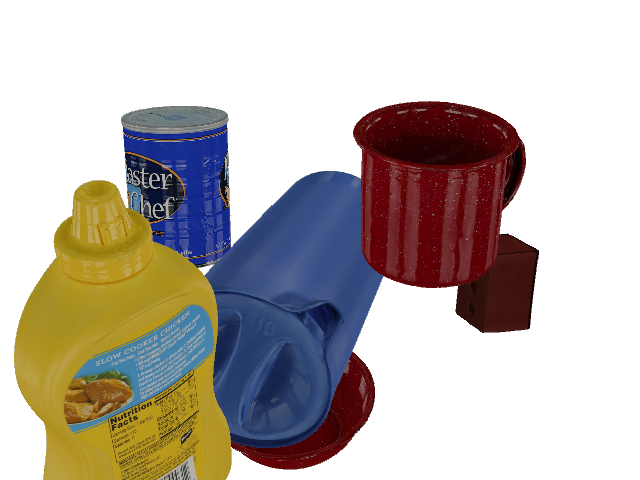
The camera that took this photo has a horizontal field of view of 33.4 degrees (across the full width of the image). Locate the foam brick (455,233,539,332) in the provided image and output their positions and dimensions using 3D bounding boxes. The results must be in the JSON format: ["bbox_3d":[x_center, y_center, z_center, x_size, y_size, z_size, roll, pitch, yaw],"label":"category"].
[{"bbox_3d":[0.160,0.039,0.971,0.051,0.078,0.053,-6,20,-23],"label":"foam brick"}]

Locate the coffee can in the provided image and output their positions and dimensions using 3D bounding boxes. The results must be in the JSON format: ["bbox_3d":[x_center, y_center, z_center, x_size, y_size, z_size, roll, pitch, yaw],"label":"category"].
[{"bbox_3d":[-0.140,-0.054,1.049,0.103,0.140,0.103,0,18,0],"label":"coffee can"}]

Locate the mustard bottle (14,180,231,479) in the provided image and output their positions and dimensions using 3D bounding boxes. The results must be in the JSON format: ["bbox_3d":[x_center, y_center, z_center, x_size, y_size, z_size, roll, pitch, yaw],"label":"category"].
[{"bbox_3d":[-0.090,0.057,0.490,0.096,0.192,0.058,-27,44,-32],"label":"mustard bottle"}]

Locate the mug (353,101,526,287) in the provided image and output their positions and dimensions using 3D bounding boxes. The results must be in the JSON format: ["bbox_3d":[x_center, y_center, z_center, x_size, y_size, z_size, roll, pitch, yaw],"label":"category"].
[{"bbox_3d":[0.074,-0.030,0.627,0.117,0.081,0.093,-21,36,-32],"label":"mug"}]

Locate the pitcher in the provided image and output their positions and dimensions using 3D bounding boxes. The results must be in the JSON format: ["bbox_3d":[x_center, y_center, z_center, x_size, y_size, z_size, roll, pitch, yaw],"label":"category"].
[{"bbox_3d":[-0.028,0.044,0.844,0.149,0.145,0.242,12,31,14],"label":"pitcher"}]

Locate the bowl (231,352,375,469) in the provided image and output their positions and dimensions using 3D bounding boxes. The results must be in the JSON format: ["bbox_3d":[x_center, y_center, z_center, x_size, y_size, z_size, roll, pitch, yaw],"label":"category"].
[{"bbox_3d":[-0.026,0.166,1.024,0.162,0.055,0.162,-4,37,3],"label":"bowl"}]
